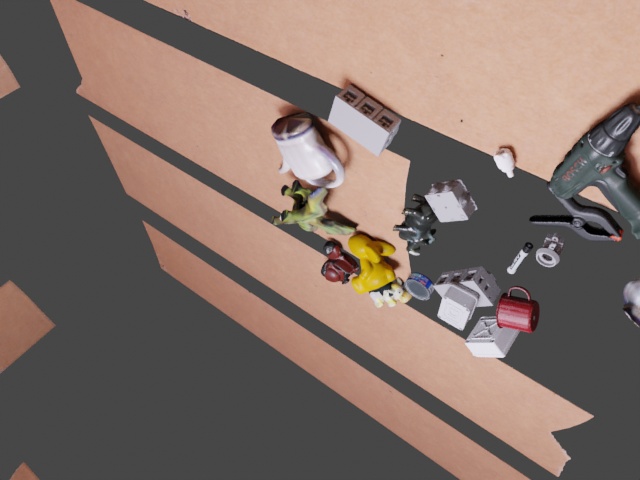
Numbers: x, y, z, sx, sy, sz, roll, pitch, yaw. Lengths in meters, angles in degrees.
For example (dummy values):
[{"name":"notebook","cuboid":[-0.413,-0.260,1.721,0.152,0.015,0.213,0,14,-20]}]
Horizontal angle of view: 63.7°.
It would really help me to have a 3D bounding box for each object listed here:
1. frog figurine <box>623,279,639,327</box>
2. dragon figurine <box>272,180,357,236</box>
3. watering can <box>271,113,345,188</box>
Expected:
[{"name":"frog figurine","cuboid":[0.680,0.114,0.991,0.157,0.124,0.138,-41,87,25]},{"name":"dragon figurine","cuboid":[0.005,-0.077,1.534,0.241,0.123,0.409,20,169,-25]},{"name":"watering can","cuboid":[-0.063,-0.241,1.420,0.350,0.105,0.220,18,145,52]}]
